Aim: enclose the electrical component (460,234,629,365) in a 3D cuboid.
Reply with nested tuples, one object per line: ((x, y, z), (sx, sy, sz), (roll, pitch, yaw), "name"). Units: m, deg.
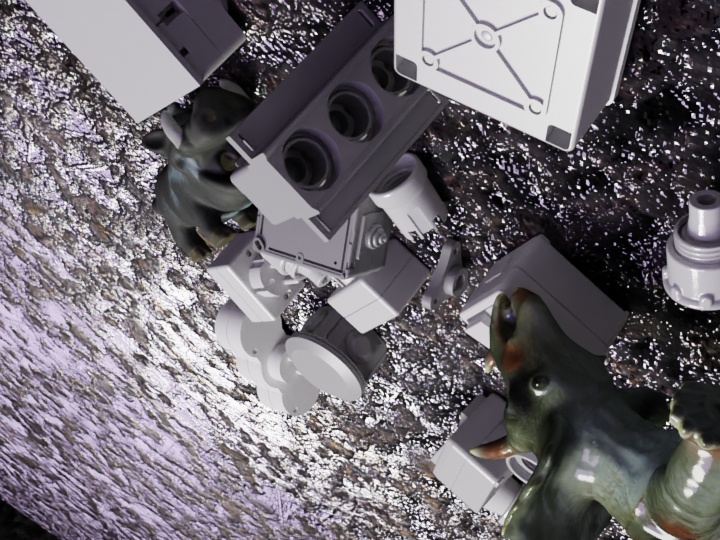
((0.122, 0.036, 0.699), (0.096, 0.061, 0.062), (41, 153, -5), "electrical component")

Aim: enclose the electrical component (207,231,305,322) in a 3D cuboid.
((-0.078, 0.004, 0.909), (0.065, 0.047, 0.077), (50, 150, -21), "electrical component")

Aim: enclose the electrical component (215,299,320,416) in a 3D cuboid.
((-0.075, 0.087, 1.023), (0.074, 0.052, 0.138), (11, 142, 42), "electrical component")

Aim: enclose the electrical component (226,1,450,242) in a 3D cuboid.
((-0.015, -0.084, 0.620), (0.078, 0.121, 0.063), (46, 154, -14), "electrical component")

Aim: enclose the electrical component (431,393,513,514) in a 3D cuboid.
((0.101, 0.153, 0.895), (0.061, 0.062, 0.096), (40, 154, 16), "electrical component")

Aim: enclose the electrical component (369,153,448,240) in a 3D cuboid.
((0.032, -0.047, 0.707), (0.040, 0.040, 0.046), (6, 144, 46), "electrical component")

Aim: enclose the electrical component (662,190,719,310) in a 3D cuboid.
((0.184, -0.013, 0.569), (0.048, 0.048, 0.062), (18, 140, 35), "electrical component")

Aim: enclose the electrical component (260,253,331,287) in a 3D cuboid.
((-0.047, -0.013, 0.842), (0.062, 0.043, 0.043), (42, 155, 20), "electrical component")

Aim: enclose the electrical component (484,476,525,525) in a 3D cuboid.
((0.130, 0.202, 0.957), (0.055, 0.045, 0.045), (34, 152, 9), "electrical component")

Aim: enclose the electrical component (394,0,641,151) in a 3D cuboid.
((0.074, -0.127, 0.516), (0.109, 0.056, 0.108), (28, 151, 19), "electrical component")

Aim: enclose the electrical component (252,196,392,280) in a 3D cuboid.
((-0.017, -0.034, 0.748), (0.096, 0.061, 0.061), (18, 108, 29), "electrical component")

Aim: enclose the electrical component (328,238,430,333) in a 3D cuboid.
((0.000, 0.000, 0.807), (0.077, 0.047, 0.066), (43, 152, -8), "electrical component")

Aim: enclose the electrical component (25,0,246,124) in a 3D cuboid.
((-0.171, -0.197, 0.704), (0.186, 0.060, 0.105), (49, 151, -18), "electrical component")

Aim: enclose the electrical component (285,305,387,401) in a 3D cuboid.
((-0.021, 0.072, 0.937), (0.080, 0.051, 0.080), (29, 151, 18), "electrical component")

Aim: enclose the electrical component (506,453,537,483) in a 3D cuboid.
((0.144, 0.134, 0.827), (0.048, 0.055, 0.066), (9, 140, 44), "electrical component")
